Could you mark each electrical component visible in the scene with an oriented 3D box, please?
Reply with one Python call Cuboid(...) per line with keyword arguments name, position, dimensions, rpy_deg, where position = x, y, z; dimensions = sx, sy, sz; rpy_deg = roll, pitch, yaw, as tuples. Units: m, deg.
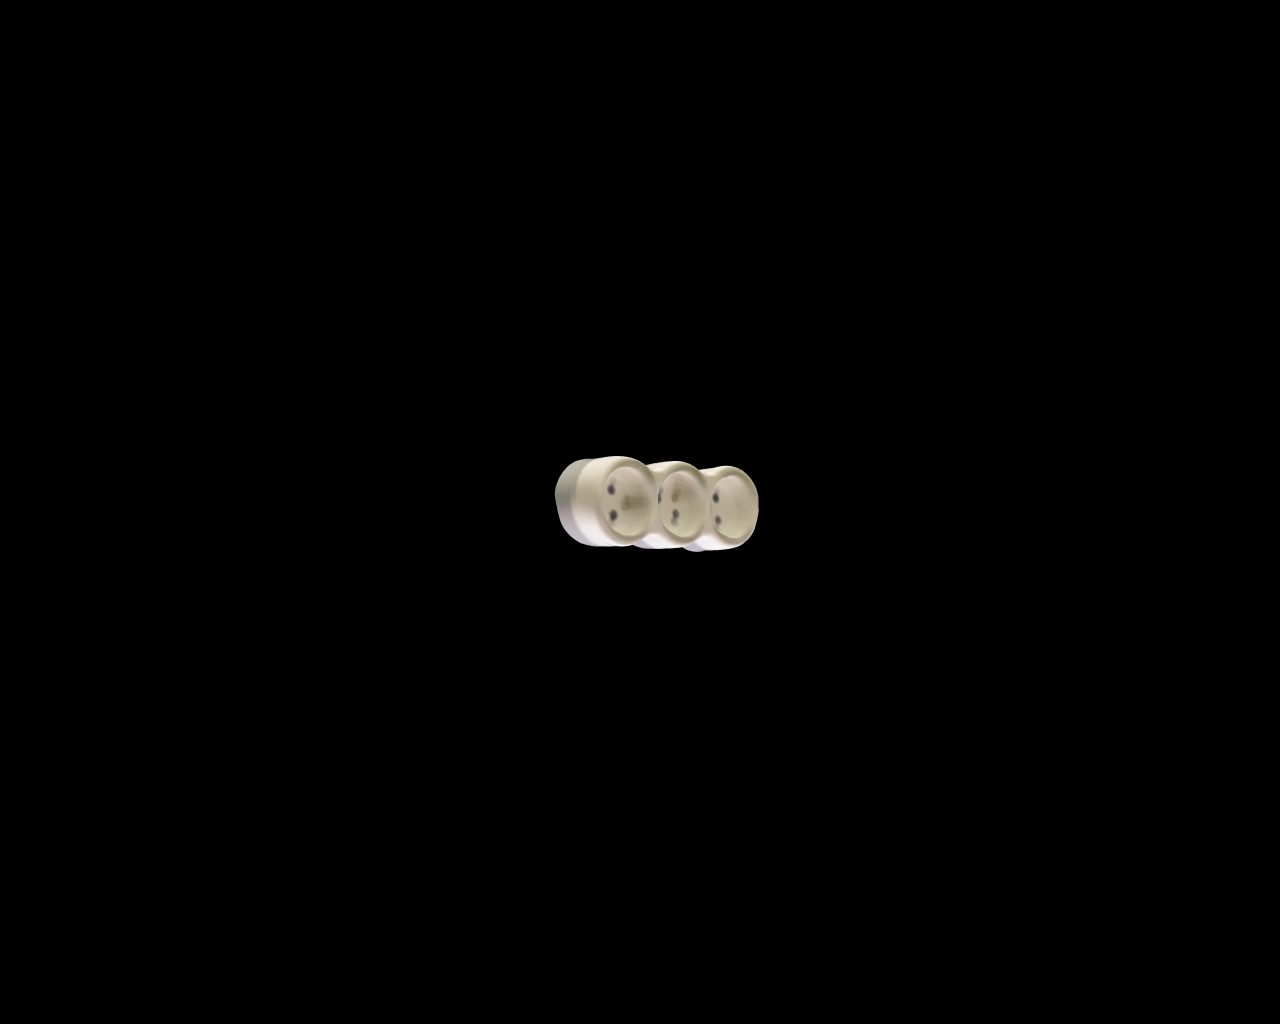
Cuboid(name="electrical component", position=(0.001, -0.003, 0.650), dimensions=(0.138, 0.052, 0.073), rpy_deg=(4, -6, -43))
